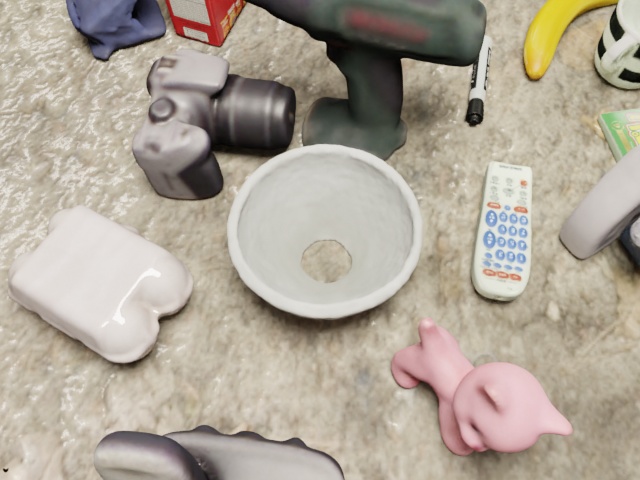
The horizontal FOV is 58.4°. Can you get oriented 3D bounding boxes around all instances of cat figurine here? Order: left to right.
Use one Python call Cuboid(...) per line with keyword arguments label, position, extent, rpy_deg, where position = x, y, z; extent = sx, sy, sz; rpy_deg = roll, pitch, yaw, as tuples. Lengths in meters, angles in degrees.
Cuboid(label="cat figurine", position=(0.115, 0.109, 0.427), extent=(0.067, 0.118, 0.127), rpy_deg=(-35, 66, -15))

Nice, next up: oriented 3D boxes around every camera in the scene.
Cuboid(label="camera", position=(-0.098, -0.121, 0.564), extent=(0.136, 0.101, 0.143), rpy_deg=(7, 63, 6))

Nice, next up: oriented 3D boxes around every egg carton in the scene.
Cuboid(label="egg carton", position=(-0.190, 0.036, 0.502), extent=(0.150, 0.069, 0.107), rpy_deg=(26, 66, 14))

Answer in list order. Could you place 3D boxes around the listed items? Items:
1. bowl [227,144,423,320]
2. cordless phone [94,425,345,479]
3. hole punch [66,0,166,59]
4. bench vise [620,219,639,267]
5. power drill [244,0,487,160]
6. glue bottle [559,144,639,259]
Cuboid(label="bowl", position=(0.005, 0.002, 0.511), extent=(0.167, 0.075, 0.167), rpy_deg=(-1, 62, 1))
Cuboid(label="cordless phone", position=(-0.057, 0.164, 0.365), extent=(0.147, 0.185, 0.094), rpy_deg=(3, 62, 4))
Cuboid(label="hole punch", position=(-0.243, -0.283, 0.659), extent=(0.101, 0.091, 0.108), rpy_deg=(-22, 64, -10))
Cuboid(label="bench vise", position=(0.356, -0.041, 0.441), extent=(0.208, 0.220, 0.121), rpy_deg=(-37, 67, -16))
Cuboid(label="power drill", position=(0.025, -0.165, 0.523), extent=(0.229, 0.208, 0.075), rpy_deg=(6, 62, 5))
Cuboid(label="glue bottle", position=(0.260, -0.048, 0.474), extent=(0.078, 0.173, 0.037), rpy_deg=(-30, 65, -13))
